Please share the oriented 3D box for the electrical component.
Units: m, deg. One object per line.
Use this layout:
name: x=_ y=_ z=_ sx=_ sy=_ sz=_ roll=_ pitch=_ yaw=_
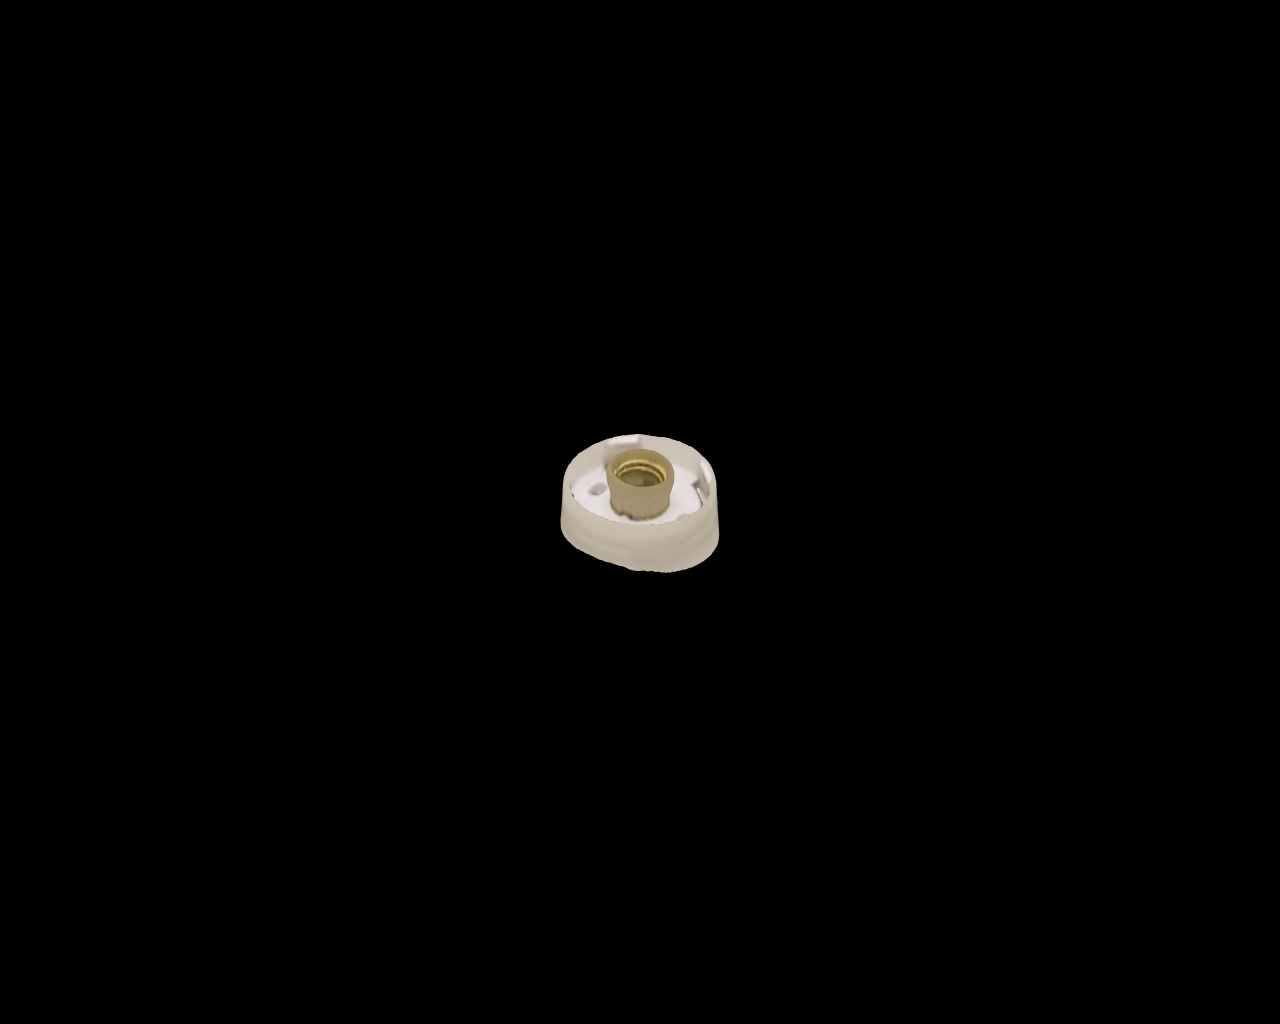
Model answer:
electrical component: x=0.001 y=-0.003 z=0.650 sx=0.099 sy=0.064 sz=0.099 roll=0 pitch=39 yaw=0
